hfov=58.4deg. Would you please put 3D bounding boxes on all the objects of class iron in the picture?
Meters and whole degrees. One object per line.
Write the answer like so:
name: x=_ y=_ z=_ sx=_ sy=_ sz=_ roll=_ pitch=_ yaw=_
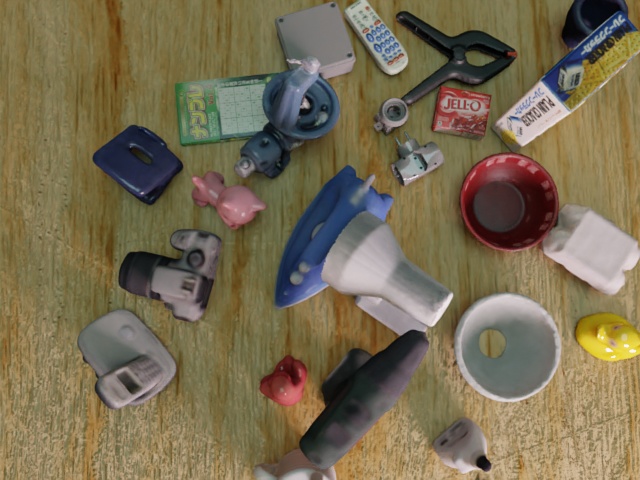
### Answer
iron: x=0.008 y=0.003 z=0.883 sx=0.118 sy=0.141 sz=0.258 roll=36 pitch=84 yaw=2

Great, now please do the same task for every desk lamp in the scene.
desk lamp: x=0.105 y=0.061 z=0.844 sx=0.203 sy=0.213 sz=0.118 roll=35 pitch=84 yaw=2

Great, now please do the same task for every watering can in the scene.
watering can: x=-0.014 y=0.374 z=0.819 sx=0.173 sy=0.194 sz=0.101 roll=7 pitch=84 yaw=-1

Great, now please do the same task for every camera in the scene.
camera: x=-0.235 y=0.045 z=0.891 sx=0.137 sy=0.101 sz=0.143 roll=14 pitch=84 yaw=0

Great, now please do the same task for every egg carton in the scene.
egg carton: x=0.439 y=0.013 z=0.933 sx=0.150 sy=0.069 sz=0.107 roll=34 pitch=84 yaw=2

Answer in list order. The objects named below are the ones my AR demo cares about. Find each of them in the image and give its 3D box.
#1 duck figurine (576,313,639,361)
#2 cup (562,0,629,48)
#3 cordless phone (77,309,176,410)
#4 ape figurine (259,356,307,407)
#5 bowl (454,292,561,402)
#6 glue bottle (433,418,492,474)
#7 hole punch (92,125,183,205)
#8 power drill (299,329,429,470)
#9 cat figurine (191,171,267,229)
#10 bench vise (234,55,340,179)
duck figurine: x=0.474 y=0.156 z=0.911 sx=0.104 sy=0.086 sz=0.077 roll=17 pitch=84 yaw=0
cup: x=0.449 y=-0.347 z=0.956 sx=0.091 sy=0.095 sz=0.118 roll=-4 pitch=84 yaw=-2
cordless phone: x=-0.296 y=0.176 z=0.834 sx=0.094 sy=0.185 sz=0.147 roll=-44 pitch=87 yaw=-5
ape figurine: x=-0.056 y=0.223 z=0.884 sx=0.078 sy=0.092 sz=0.076 roll=-11 pitch=85 yaw=-3
bowl: x=0.287 y=0.166 z=0.910 sx=0.167 sy=0.074 sz=0.167 roll=0 pitch=84 yaw=-2
glue bottle: x=0.219 y=0.312 z=0.843 sx=0.078 sy=0.173 sz=0.037 roll=-37 pitch=86 yaw=-5
hole punch: x=-0.288 y=-0.126 z=0.911 sx=0.108 sy=0.091 sz=0.101 roll=37 pitch=84 yaw=2
power drill: x=0.060 y=0.216 z=0.830 sx=0.075 sy=0.208 sz=0.230 roll=39 pitch=84 yaw=3
cat figurine: x=-0.146 y=-0.064 z=0.896 sx=0.128 sy=0.117 sz=0.067 roll=33 pitch=84 yaw=2
bench vise: x=-0.043 y=-0.177 z=0.860 sx=0.121 sy=0.219 sz=0.207 roll=24 pitch=84 yaw=1
